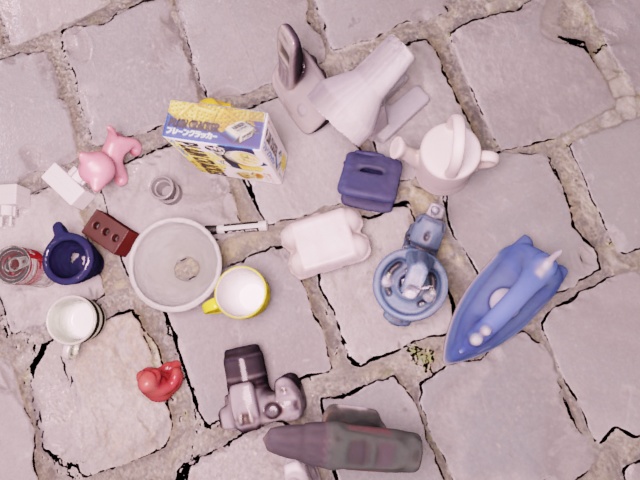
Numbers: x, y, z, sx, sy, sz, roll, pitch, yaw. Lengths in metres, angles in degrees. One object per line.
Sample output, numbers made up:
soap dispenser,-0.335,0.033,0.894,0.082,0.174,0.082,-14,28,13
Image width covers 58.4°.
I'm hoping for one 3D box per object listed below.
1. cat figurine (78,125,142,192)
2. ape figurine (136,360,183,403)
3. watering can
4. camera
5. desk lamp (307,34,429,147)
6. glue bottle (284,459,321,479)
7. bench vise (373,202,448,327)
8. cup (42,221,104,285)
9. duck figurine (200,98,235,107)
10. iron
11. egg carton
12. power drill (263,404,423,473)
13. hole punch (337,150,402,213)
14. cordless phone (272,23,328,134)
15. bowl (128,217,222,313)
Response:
cat figurine,-0.391,-0.147,1.040,0.067,0.118,0.128,18,83,7
ape figurine,-0.283,0.243,0.986,0.077,0.092,0.076,17,83,7
watering can,0.207,-0.141,0.952,0.173,0.194,0.101,-17,80,2
camera,-0.107,0.245,0.967,0.143,0.101,0.137,-13,81,3
desk lamp,0.086,-0.244,0.967,0.203,0.213,0.118,-43,80,-2
glue bottle,-0.034,0.376,0.904,0.037,0.173,0.078,-23,80,1
bench vise,0.146,0.034,0.917,0.121,0.220,0.207,2,82,5
cup,-0.437,0.027,1.030,0.091,0.095,0.118,-25,80,1
duck figurine,-0.203,-0.231,1.054,0.104,0.086,0.077,-3,81,4
iron,0.297,0.109,0.933,0.118,0.141,0.258,41,87,9
egg carton,0.009,0.004,1.009,0.150,0.069,0.107,-18,80,2
power drill,0.040,0.309,0.891,0.229,0.208,0.076,5,82,6
hole punch,0.087,-0.109,1.009,0.108,0.091,0.101,10,82,6
cordless phone,-0.031,-0.280,0.997,0.094,0.185,0.147,-34,80,-1
bowl,-0.249,0.047,1.021,0.167,0.075,0.167,-1,81,5
